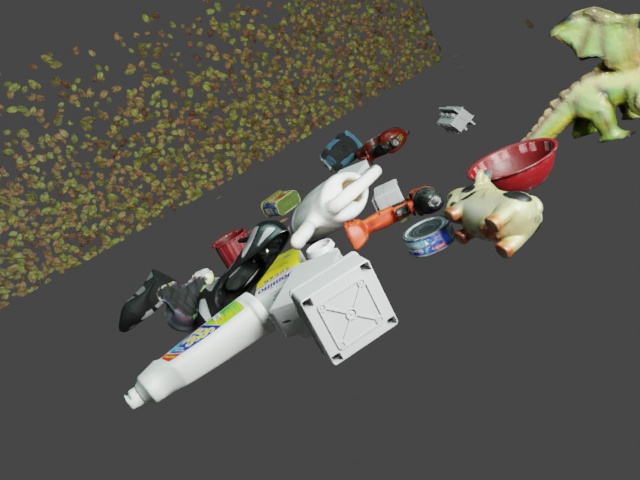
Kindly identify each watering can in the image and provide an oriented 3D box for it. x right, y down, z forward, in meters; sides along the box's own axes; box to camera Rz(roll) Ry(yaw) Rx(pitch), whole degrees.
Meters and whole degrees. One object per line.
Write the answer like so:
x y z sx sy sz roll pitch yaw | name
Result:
0.003 -0.055 1.094 0.354 0.104 0.221 -42 5 -40 | watering can

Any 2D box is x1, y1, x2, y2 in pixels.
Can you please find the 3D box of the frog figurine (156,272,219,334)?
-0.236 0.131 1.044 0.138 0.124 0.157 -37 -20 -3 | frog figurine

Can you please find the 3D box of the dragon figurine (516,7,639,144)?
0.486 -0.293 0.920 0.407 0.239 0.125 -16 23 27 | dragon figurine
